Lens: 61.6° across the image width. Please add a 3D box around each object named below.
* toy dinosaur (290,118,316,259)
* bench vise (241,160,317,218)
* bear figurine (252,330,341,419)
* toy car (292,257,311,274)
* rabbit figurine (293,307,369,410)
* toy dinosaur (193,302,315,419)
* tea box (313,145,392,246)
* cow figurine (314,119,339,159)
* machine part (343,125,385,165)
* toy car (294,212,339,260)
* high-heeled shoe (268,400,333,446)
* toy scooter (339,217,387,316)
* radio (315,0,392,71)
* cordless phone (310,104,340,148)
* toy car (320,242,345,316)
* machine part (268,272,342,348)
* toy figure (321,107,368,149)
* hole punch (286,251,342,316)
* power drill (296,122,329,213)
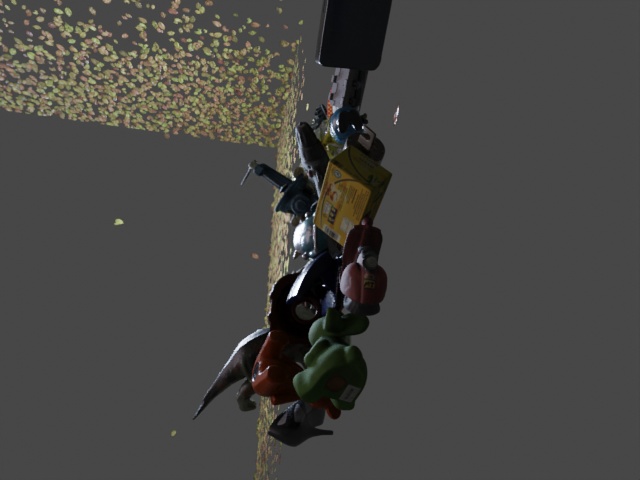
[{"bbox_3d":[-0.037,-0.170,1.647,0.198,0.105,0.471,134,147,-80],"label":"toy dinosaur"},{"bbox_3d":[-0.080,-0.134,1.418,0.129,0.240,0.224,-54,1,20],"label":"bench vise"},{"bbox_3d":[-0.032,0.276,1.071,0.120,0.196,0.132,-87,20,-45],"label":"bear figurine"},{"bbox_3d":[-0.017,0.065,1.274,0.201,0.056,0.073,-50,7,5],"label":"toy car"},{"bbox_3d":[0.016,0.194,0.980,0.170,0.121,0.159,-112,38,-58],"label":"rabbit figurine"},{"bbox_3d":[-0.116,0.261,1.242,0.131,0.405,0.192,14,119,55],"label":"toy dinosaur"},{"bbox_3d":[0.055,-0.073,0.976,0.068,0.098,0.169,-40,-18,-36],"label":"tea box"},{"bbox_3d":[0.016,-0.225,1.383,0.167,0.068,0.098,82,-175,-57],"label":"cow figurine"},{"bbox_3d":[0.068,-0.122,1.044,0.243,0.079,0.079,110,164,-51],"label":"machine part"},{"bbox_3d":[-0.002,-0.004,1.169,0.161,0.103,0.109,24,-112,-62],"label":"toy car"},{"bbox_3d":[-0.053,0.380,1.219,0.249,0.145,0.086,-124,43,-74],"label":"high-heeled shoe"},{"bbox_3d":[0.075,0.038,0.910,0.184,0.075,0.135,-97,17,-72],"label":"toy scooter"},{"bbox_3d":[0.072,-0.460,1.081,0.073,0.131,0.229,-106,24,-68],"label":"radio"},{"bbox_3d":[0.037,-0.350,1.445,0.147,0.089,0.184,-101,31,-61],"label":"cordless phone"},{"bbox_3d":[0.047,0.087,1.098,0.089,0.053,0.202,-119,40,-61],"label":"toy car"},{"bbox_3d":[-0.033,0.157,1.187,0.056,0.179,0.179,112,162,-68],"label":"machine part"},{"bbox_3d":[0.057,-0.254,1.195,0.180,0.082,0.089,163,125,-85],"label":"toy figure"},{"bbox_3d":[-0.008,0.081,1.044,0.142,0.092,0.116,126,154,-69],"label":"hole punch"},{"bbox_3d":[0.000,-0.134,1.246,0.231,0.086,0.207,66,-178,-46],"label":"power drill"}]
